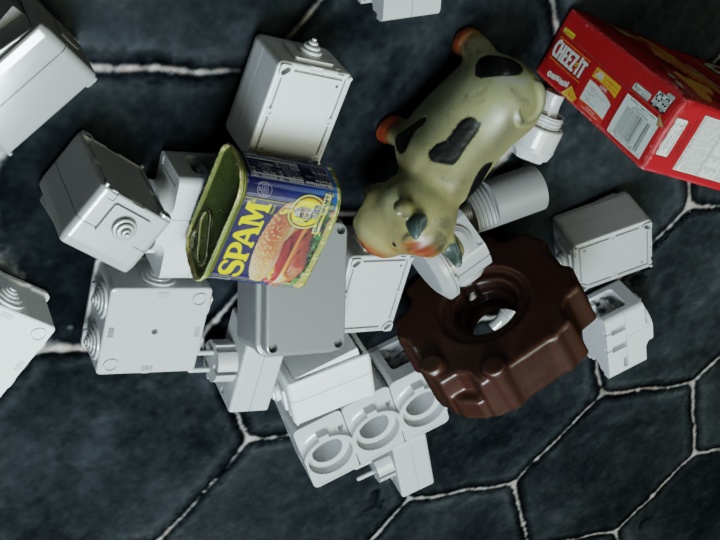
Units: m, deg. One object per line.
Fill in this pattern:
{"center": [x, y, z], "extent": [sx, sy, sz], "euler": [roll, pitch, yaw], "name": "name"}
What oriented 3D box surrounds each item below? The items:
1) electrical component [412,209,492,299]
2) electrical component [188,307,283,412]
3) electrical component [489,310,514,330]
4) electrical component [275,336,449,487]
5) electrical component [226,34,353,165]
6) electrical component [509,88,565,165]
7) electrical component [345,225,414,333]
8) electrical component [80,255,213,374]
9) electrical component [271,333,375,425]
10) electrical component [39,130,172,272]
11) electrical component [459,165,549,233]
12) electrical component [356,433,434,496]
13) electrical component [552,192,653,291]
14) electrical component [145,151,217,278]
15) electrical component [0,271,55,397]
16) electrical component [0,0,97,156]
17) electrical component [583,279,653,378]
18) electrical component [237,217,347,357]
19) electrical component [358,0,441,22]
{"center": [0.074, -0.018, 0.950], "extent": [0.051, 0.080, 0.080], "euler": [-35, 134, -8], "name": "electrical component"}
{"center": [-0.113, 0.079, 0.942], "extent": [0.076, 0.047, 0.083], "euler": [0, 124, -29], "name": "electrical component"}
{"center": [0.154, 0.037, 1.068], "extent": [0.061, 0.035, 0.035], "euler": [-45, 133, 11], "name": "electrical component"}
{"center": [0.005, 0.137, 1.043], "extent": [0.150, 0.061, 0.089], "euler": [-25, 133, -10], "name": "electrical component"}
{"center": [-0.053, -0.132, 0.801], "extent": [0.062, 0.061, 0.096], "euler": [5, 121, -32], "name": "electrical component"}
{"center": [0.157, -0.127, 0.937], "extent": [0.043, 0.043, 0.062], "euler": [6, 120, -33], "name": "electrical component"}
{"center": [0.000, 0.000, 0.934], "extent": [0.062, 0.061, 0.096], "euler": [-2, 125, -28], "name": "electrical component"}
{"center": [-0.173, 0.037, 0.875], "extent": [0.100, 0.048, 0.099], "euler": [0, 122, -29], "name": "electrical component"}
{"center": [-0.043, 0.090, 0.980], "extent": [0.096, 0.061, 0.061], "euler": [-20, 132, -14], "name": "electrical component"}
{"center": [-0.185, -0.043, 0.772], "extent": [0.061, 0.096, 0.062], "euler": [-48, 133, 12], "name": "electrical component"}
{"center": [0.124, -0.062, 0.968], "extent": [0.081, 0.043, 0.043], "euler": [-20, 132, -15], "name": "electrical component"}
{"center": [0.029, 0.195, 1.112], "extent": [0.076, 0.047, 0.083], "euler": [-23, 133, -12], "name": "electrical component"}
{"center": [0.228, -0.028, 1.046], "extent": [0.096, 0.061, 0.061], "euler": [-19, 132, -5], "name": "electrical component"}
{"center": [-0.137, -0.042, 0.832], "extent": [0.056, 0.050, 0.089], "euler": [0, 124, -29], "name": "electrical component"}
{"center": [-0.292, 0.046, 0.814], "extent": [0.099, 0.048, 0.100], "euler": [-48, 133, 13], "name": "electrical component"}
{"center": [-0.233, -0.127, 0.704], "extent": [0.096, 0.061, 0.061], "euler": [-40, 134, 4], "name": "electrical component"}
{"center": [0.273, 0.061, 1.143], "extent": [0.056, 0.050, 0.089], "euler": [-25, 133, -10], "name": "electrical component"}
{"center": [-0.055, 0.011, 0.884], "extent": [0.078, 0.057, 0.113], "euler": [-2, 98, -28], "name": "electrical component"}
{"center": [0.034, -0.233, 0.779], "extent": [0.056, 0.050, 0.089], "euler": [-13, 129, -20], "name": "electrical component"}
